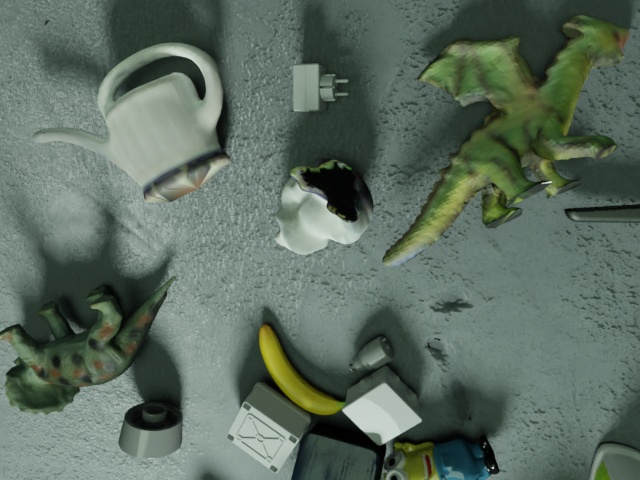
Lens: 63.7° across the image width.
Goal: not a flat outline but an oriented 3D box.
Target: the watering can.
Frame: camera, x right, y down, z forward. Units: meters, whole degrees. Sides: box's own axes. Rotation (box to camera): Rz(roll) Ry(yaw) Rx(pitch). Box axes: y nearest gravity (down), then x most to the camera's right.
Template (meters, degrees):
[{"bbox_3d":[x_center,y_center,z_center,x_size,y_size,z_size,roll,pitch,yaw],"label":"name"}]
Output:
[{"bbox_3d":[-0.285,-0.159,0.812,0.345,0.105,0.224,-24,94,19],"label":"watering can"}]

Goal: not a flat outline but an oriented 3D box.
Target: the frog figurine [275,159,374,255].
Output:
[{"bbox_3d":[0.002,-0.039,0.769,0.137,0.125,0.156,27,144,1],"label":"frog figurine"}]

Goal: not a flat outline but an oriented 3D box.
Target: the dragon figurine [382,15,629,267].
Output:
[{"bbox_3d":[0.218,-0.149,0.687,0.407,0.122,0.245,-27,75,17],"label":"dragon figurine"}]
